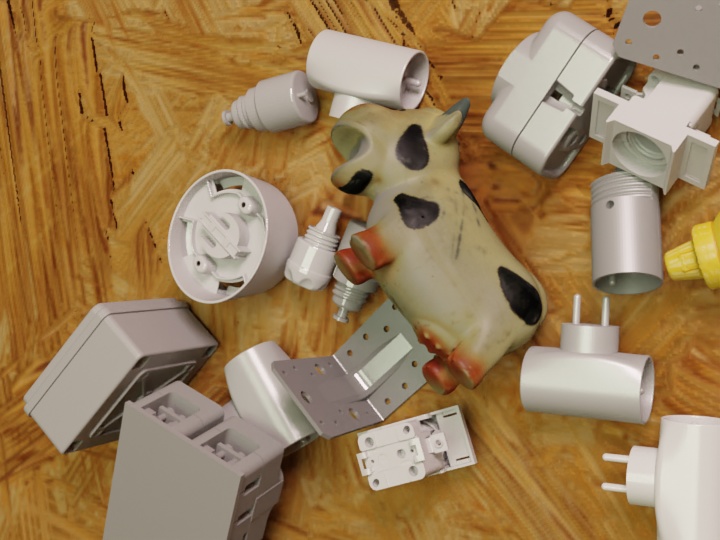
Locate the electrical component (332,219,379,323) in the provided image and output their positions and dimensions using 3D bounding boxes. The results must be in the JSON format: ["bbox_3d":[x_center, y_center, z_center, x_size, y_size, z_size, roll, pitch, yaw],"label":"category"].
[{"bbox_3d":[0.000,0.000,0.768,0.040,0.040,0.078,26,101,24],"label":"electrical component"}]

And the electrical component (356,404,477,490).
[{"bbox_3d":[0.033,0.123,0.737,0.081,0.064,0.042,-20,80,25],"label":"electrical component"}]

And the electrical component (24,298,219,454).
[{"bbox_3d":[-0.180,0.078,0.818,0.056,0.109,0.108,46,108,17],"label":"electrical component"}]

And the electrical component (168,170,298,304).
[{"bbox_3d":[-0.097,-0.025,0.802,0.099,0.064,0.099,0,89,26],"label":"electrical component"}]

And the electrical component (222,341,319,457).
[{"bbox_3d":[-0.077,0.106,0.802,0.079,0.044,0.077,-36,74,21],"label":"electrical component"}]

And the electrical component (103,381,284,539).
[{"bbox_3d":[-0.126,0.187,0.793,0.105,0.060,0.186,27,118,24],"label":"electrical component"}]

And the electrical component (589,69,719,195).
[{"bbox_3d":[0.186,-0.089,0.662,0.081,0.042,0.063,31,66,23],"label":"electrical component"}]

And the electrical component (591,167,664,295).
[{"bbox_3d":[0.168,-0.029,0.681,0.043,0.043,0.081,-7,68,26],"label":"electrical component"}]

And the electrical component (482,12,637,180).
[{"bbox_3d":[0.126,-0.115,0.699,0.059,0.054,0.095,39,105,21],"label":"electrical component"}]

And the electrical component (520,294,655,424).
[{"bbox_3d":[0.147,0.055,0.692,0.077,0.044,0.079,3,91,27],"label":"electrical component"}]

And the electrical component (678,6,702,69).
[{"bbox_3d":[0.227,-0.182,0.638,0.052,0.074,0.138,27,101,24],"label":"electrical component"}]

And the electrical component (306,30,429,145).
[{"bbox_3d":[0.001,-0.125,0.766,0.077,0.044,0.079,19,98,25],"label":"electrical component"}]

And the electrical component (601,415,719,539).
[{"bbox_3d":[0.190,0.130,0.670,0.079,0.044,0.077,2,90,26],"label":"electrical component"}]

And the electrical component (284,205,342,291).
[{"bbox_3d":[-0.030,-0.017,0.786,0.035,0.035,0.061,26,98,24],"label":"electrical component"}]

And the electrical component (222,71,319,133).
[{"bbox_3d":[-0.068,-0.122,0.802,0.078,0.040,0.040,-11,85,26],"label":"electrical component"}]
